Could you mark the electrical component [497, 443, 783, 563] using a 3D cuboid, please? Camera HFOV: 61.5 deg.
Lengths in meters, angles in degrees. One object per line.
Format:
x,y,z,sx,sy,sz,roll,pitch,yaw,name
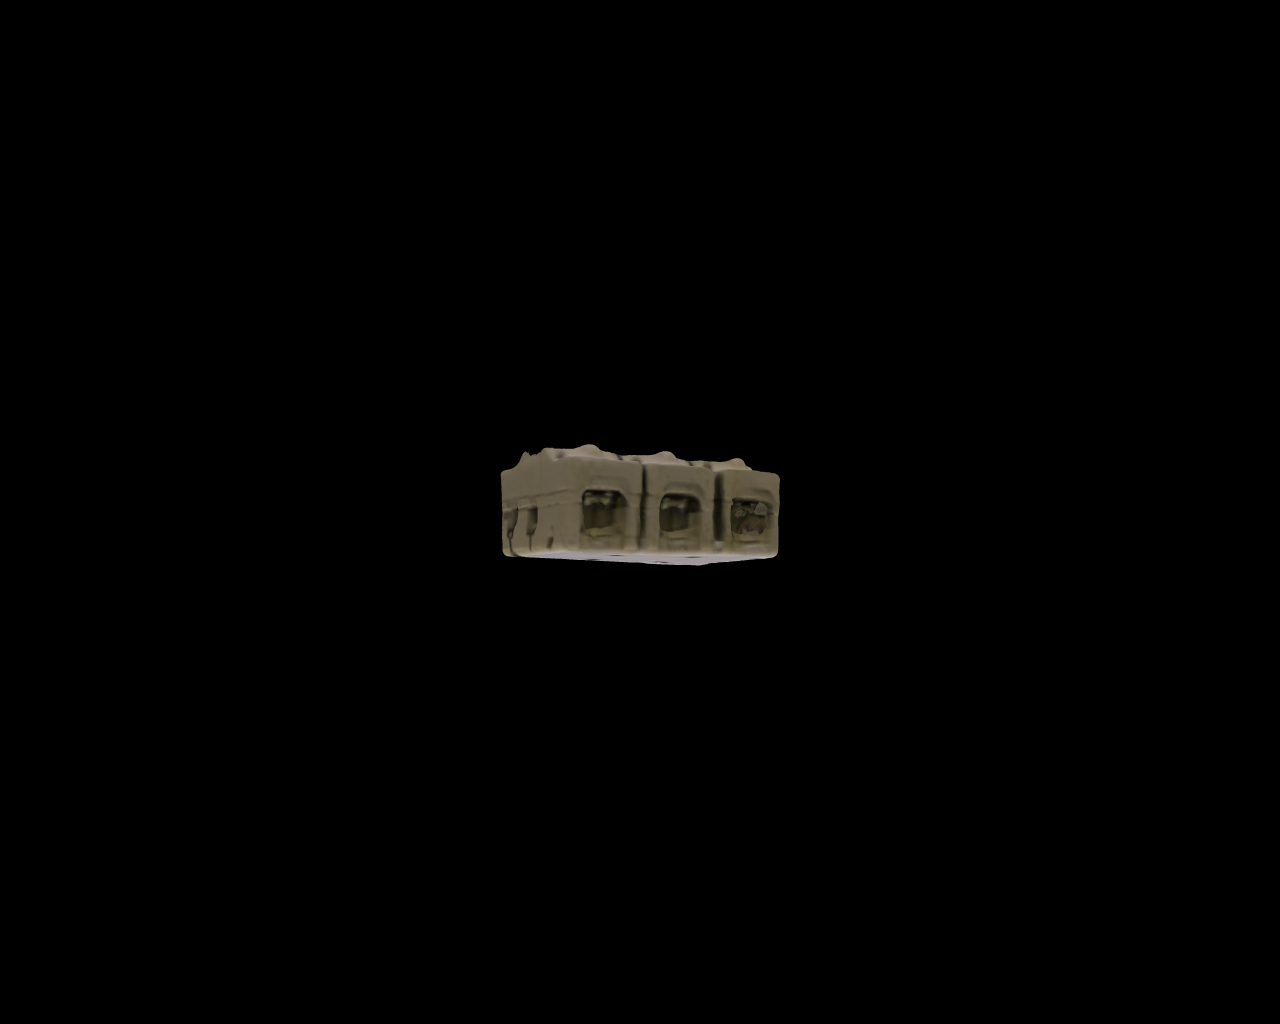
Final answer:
0.001,-0.003,0.650,0.150,0.061,0.089,3,-6,-33,electrical component
